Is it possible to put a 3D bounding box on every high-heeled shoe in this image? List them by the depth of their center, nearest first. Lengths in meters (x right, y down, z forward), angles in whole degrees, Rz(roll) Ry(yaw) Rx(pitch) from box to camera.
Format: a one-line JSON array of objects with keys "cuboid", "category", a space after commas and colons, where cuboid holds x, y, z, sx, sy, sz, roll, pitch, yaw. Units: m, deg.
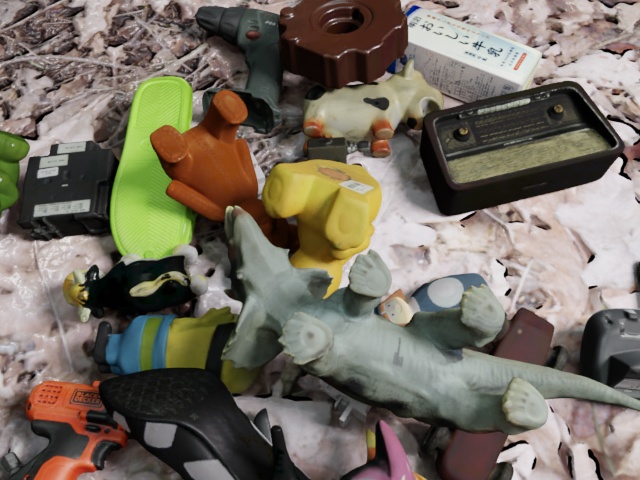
[{"cuboid": [-0.108, 0.210, 0.511, 0.249, 0.145, 0.086, 7, 23, 30], "category": "high-heeled shoe"}]

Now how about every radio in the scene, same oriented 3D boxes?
[{"cuboid": [0.252, -0.122, 0.704, 0.230, 0.073, 0.131, -13, 62, -5], "category": "radio"}]

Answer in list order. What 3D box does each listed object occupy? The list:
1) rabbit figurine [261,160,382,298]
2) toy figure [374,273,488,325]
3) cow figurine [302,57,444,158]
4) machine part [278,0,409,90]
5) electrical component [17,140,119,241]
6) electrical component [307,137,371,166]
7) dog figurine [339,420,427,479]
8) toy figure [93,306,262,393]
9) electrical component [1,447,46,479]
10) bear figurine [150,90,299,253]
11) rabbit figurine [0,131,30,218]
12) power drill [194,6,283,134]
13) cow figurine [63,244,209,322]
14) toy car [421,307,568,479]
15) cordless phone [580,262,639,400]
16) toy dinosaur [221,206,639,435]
[{"cuboid": [-0.001, -0.002, 0.619, 0.122, 0.173, 0.162, 17, 19, 11], "category": "rabbit figurine"}, {"cuboid": [0.115, 0.079, 0.613, 0.154, 0.057, 0.064, -18, 23, -5], "category": "toy figure"}, {"cuboid": [0.073, -0.183, 0.745, 0.195, 0.085, 0.127, -1, 67, 3], "category": "cow figurine"}, {"cuboid": [0.031, -0.281, 0.729, 0.179, 0.056, 0.179, -3, 53, 4], "category": "machine part"}, {"cuboid": [-0.325, -0.070, 0.716, 0.115, 0.058, 0.134, -4, 61, -1], "category": "electrical component"}, {"cuboid": [0.014, -0.092, 0.707, 0.102, 0.078, 0.045, 2, 37, -2], "category": "electrical component"}, {"cuboid": [0.119, 0.253, 0.471, 0.191, 0.108, 0.219, -24, 70, -13], "category": "dog figurine"}, {"cuboid": [-0.152, 0.125, 0.588, 0.180, 0.082, 0.089, -2, 72, -3], "category": "toy figure"}, {"cuboid": [-0.290, 0.248, 0.559, 0.094, 0.021, 0.063, 40, 70, 22], "category": "electrical component"}, {"cuboid": [-0.099, -0.050, 0.628, 0.120, 0.132, 0.196, -35, 88, -22], "category": "bear figurine"}, {"cuboid": [-0.434, -0.050, 0.649, 0.121, 0.159, 0.170, 13, 20, -34], "category": "rabbit figurine"}, {"cuboid": [-0.107, -0.261, 0.803, 0.232, 0.085, 0.207, 12, 55, 6], "category": "power drill"}, {"cuboid": [-0.220, 0.055, 0.606, 0.167, 0.098, 0.068, -11, 98, 3], "category": "cow figurine"}, {"cuboid": [0.184, 0.165, 0.562, 0.089, 0.053, 0.202, 29, 71, 12], "category": "toy car"}, {"cuboid": [0.359, 0.087, 0.593, 0.147, 0.088, 0.184, 4, 51, 6], "category": "cordless phone"}, {"cuboid": [0.069, 0.107, 0.503, 0.405, 0.192, 0.131, 26, 68, -3], "category": "toy dinosaur"}]
